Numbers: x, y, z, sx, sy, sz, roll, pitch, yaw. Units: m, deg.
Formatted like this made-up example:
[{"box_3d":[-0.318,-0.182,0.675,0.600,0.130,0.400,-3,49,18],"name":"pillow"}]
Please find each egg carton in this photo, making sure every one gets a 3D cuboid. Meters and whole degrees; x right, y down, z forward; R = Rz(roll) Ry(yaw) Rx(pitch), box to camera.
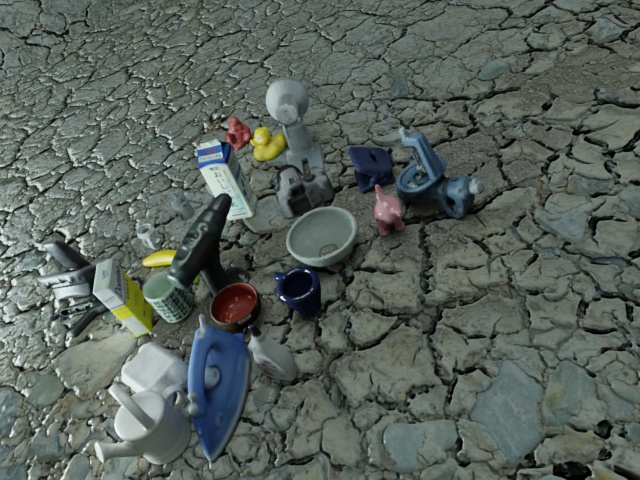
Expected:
[{"box_3d":[-0.342,0.281,1.200,0.149,0.070,0.107,20,59,35],"name":"egg carton"}]

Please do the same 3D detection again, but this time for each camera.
[{"box_3d":[-0.054,-0.150,1.471,0.143,0.101,0.136,-25,44,-2],"name":"camera"}]

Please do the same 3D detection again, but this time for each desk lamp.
[{"box_3d":[-0.068,-0.310,1.547,0.118,0.214,0.203,-17,44,6],"name":"desk lamp"}]

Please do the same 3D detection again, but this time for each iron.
[{"box_3d":[-0.216,0.275,1.103,0.118,0.142,0.258,-12,45,12],"name":"iron"}]

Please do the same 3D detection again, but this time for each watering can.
[{"box_3d":[-0.329,0.336,1.053,0.100,0.194,0.173,7,51,27],"name":"watering can"}]

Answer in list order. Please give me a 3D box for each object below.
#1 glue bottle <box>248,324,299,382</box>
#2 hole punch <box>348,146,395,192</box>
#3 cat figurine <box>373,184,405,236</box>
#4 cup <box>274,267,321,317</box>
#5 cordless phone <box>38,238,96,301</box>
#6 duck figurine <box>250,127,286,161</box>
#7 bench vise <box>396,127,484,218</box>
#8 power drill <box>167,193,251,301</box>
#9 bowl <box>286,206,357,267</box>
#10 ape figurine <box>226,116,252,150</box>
[{"box_3d":[-0.102,0.211,1.096,0.078,0.173,0.037,4,50,25],"name":"glue bottle"},{"box_3d":[0.130,-0.194,1.446,0.101,0.091,0.108,-20,44,3],"name":"hole punch"},{"box_3d":[0.150,-0.075,1.306,0.067,0.118,0.127,-19,44,4],"name":"cat figurine"},{"box_3d":[-0.044,0.115,1.220,0.117,0.095,0.092,21,59,35],"name":"cup"},{"box_3d":[-0.660,0.062,1.452,0.147,0.185,0.094,-13,45,10],"name":"cordless phone"},{"box_3d":[-0.153,-0.289,1.653,0.104,0.086,0.077,-29,45,-7],"name":"duck figurine"},{"box_3d":[0.258,-0.160,1.271,0.206,0.220,0.121,0,49,22],"name":"bench vise"},{"box_3d":[-0.238,0.038,1.289,0.075,0.209,0.230,13,55,31],"name":"power drill"},{"box_3d":[0.012,0.005,1.317,0.167,0.075,0.167,-11,45,12],"name":"bowl"},{"box_3d":[-0.250,-0.331,1.727,0.077,0.092,0.076,-10,46,13],"name":"ape figurine"}]
